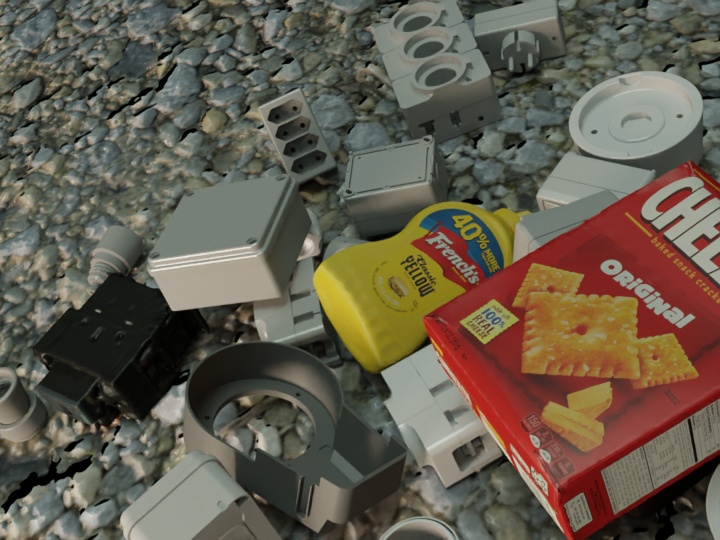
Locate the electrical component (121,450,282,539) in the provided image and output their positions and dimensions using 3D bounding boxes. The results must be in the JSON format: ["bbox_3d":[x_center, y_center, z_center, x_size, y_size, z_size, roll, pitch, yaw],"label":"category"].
[{"bbox_3d":[-0.103,0.186,0.736,0.078,0.113,0.057,-41,48,-16],"label":"electrical component"}]

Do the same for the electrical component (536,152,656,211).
[{"bbox_3d":[0.196,-0.045,0.858,0.096,0.061,0.061,18,58,37],"label":"electrical component"}]

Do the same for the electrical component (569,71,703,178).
[{"bbox_3d":[0.235,-0.109,0.903,0.108,0.060,0.108,-13,45,13],"label":"electrical component"}]

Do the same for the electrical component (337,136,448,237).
[{"bbox_3d":[0.028,-0.070,0.961,0.096,0.061,0.061,-9,46,17],"label":"electrical component"}]

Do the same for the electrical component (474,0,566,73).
[{"bbox_3d":[0.158,-0.220,1.056,0.083,0.047,0.075,-9,45,17],"label":"electrical component"}]

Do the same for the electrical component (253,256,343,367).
[{"bbox_3d":[-0.054,0.041,0.899,0.056,0.050,0.089,-19,43,7],"label":"electrical component"}]

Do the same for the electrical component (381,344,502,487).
[{"bbox_3d":[0.055,0.107,0.786,0.056,0.050,0.089,-29,43,-4],"label":"electrical component"}]

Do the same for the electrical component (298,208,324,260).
[{"bbox_3d":[-0.059,-0.040,0.985,0.043,0.043,0.062,-23,42,3],"label":"electrical component"}]

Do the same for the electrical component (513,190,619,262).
[{"bbox_3d":[0.164,-0.015,0.787,0.096,0.061,0.061,-20,49,-14],"label":"electrical component"}]

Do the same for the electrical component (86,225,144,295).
[{"bbox_3d":[-0.241,-0.008,1.040,0.040,0.040,0.078,3,50,27],"label":"electrical component"}]

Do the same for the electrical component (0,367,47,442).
[{"bbox_3d":[-0.305,0.118,0.938,0.045,0.055,0.045,-13,45,13],"label":"electrical component"}]

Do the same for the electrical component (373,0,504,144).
[{"bbox_3d":[0.074,-0.199,1.064,0.089,0.061,0.150,-21,43,5],"label":"electrical component"}]

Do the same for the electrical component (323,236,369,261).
[{"bbox_3d":[0.000,0.000,0.900,0.077,0.079,0.043,16,101,35],"label":"electrical component"}]

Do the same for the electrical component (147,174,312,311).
[{"bbox_3d":[-0.108,-0.024,0.910,0.109,0.056,0.108,-8,36,20],"label":"electrical component"}]

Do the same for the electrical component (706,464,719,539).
[{"bbox_3d":[0.264,0.154,0.636,0.108,0.060,0.108,-13,44,13],"label":"electrical component"}]

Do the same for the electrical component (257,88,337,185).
[{"bbox_3d":[-0.060,-0.129,1.057,0.047,0.083,0.075,-25,5,1],"label":"electrical component"}]
